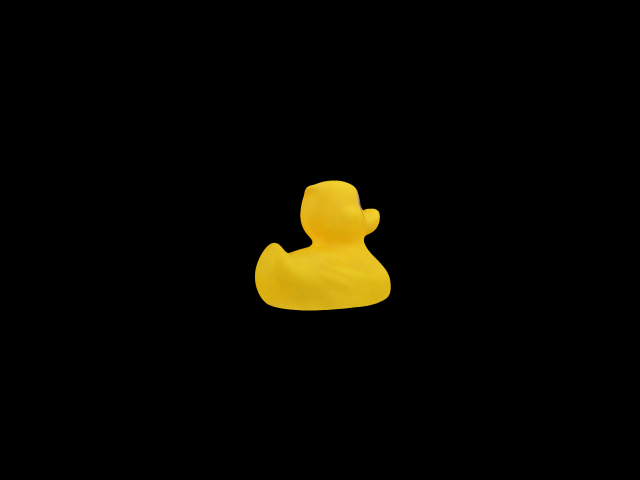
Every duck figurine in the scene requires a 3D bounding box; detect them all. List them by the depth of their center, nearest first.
[{"bbox_3d":[0.004,0.001,0.400,0.105,0.086,0.077,-3,5,-37],"label":"duck figurine"}]
